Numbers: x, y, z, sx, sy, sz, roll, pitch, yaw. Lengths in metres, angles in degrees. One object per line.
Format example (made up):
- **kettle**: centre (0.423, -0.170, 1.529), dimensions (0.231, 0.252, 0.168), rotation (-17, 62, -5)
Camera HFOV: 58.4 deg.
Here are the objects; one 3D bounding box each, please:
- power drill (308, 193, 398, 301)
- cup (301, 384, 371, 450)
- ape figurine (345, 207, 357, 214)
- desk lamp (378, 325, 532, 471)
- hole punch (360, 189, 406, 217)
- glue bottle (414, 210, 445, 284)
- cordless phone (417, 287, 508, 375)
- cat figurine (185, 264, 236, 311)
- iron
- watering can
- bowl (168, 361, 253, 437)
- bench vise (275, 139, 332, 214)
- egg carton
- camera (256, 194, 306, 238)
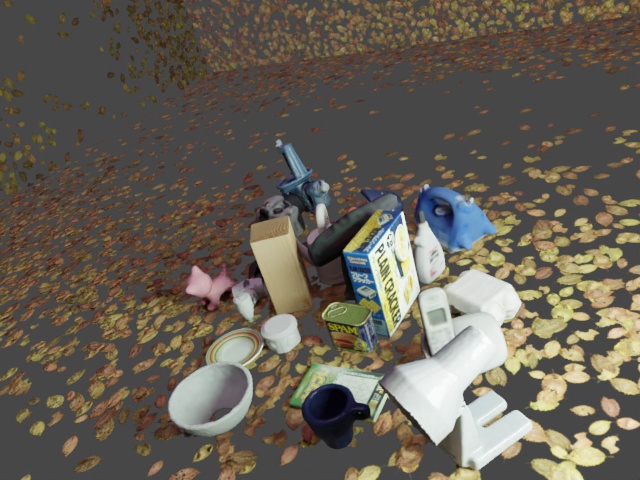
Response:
- **power drill**: centre (0.091, 0.025, 1.287), dimensions (0.230, 0.209, 0.075), rotation (-26, 32, -15)
- **cup**: centre (0.036, 0.306, 0.967), dimensions (0.117, 0.095, 0.092), rotation (-4, 33, 22)
- **ape figurine**: centre (0.093, -0.047, 1.518), dimensions (0.076, 0.092, 0.078), rotation (-10, 31, 12)
- **desk lamp**: centre (0.204, 0.242, 0.869), dimensions (0.203, 0.214, 0.117), rotation (-28, 32, -18)
- **hole punch**: centre (0.172, -0.104, 1.572), dimensions (0.101, 0.091, 0.108), rotation (-22, 31, -8)
- **glue bottle**: centre (0.236, 0.010, 1.273), dimensions (0.037, 0.173, 0.078), rotation (13, 42, 41)
- **cordless phone**: centre (0.248, 0.154, 1.019), dimensions (0.147, 0.185, 0.094), rotation (-19, 30, -3)
- **cat figurine**: centre (-0.276, 0.109, 1.424), dimensions (0.128, 0.118, 0.067), rotation (-32, 34, -24)
- **iron**: centre (0.302, -0.073, 1.407), dimensions (0.119, 0.142, 0.257), rotation (-29, 33, -20)
- **watering can**: centre (0.013, 0.006, 1.371), dimensions (0.173, 0.194, 0.100), rotation (-22, 31, -7)
- **bowl**: centre (-0.198, 0.315, 1.091), dimensions (0.167, 0.075, 0.167), rotation (-13, 31, 8)
- **bench vise**: centre (-0.051, -0.199, 1.712), dimensions (0.206, 0.220, 0.122), rotation (4, 36, 31)
- **egg carton**: centre (0.322, 0.120, 1.153), dimensions (0.107, 0.069, 0.149), rotation (-33, 34, -25)
- **camera**: centre (-0.098, -0.084, 1.666), dimensions (0.142, 0.101, 0.137), rotation (14, 43, 42)
